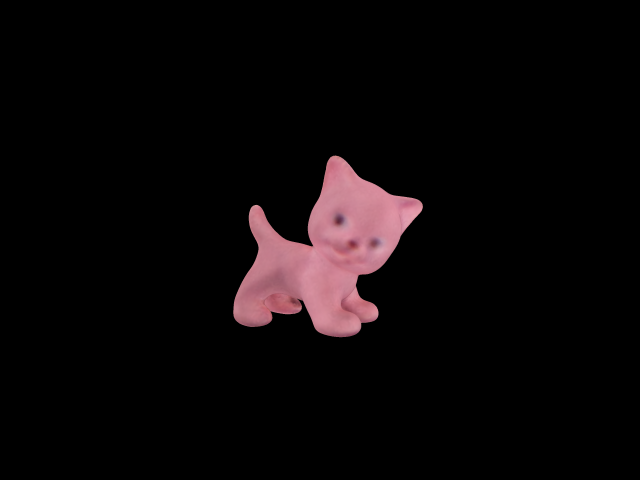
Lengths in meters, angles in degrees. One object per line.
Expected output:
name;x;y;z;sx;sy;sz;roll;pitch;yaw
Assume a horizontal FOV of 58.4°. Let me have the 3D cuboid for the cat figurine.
cat figurine;0.004;0.001;0.400;0.127;0.118;0.067;2;5;24
